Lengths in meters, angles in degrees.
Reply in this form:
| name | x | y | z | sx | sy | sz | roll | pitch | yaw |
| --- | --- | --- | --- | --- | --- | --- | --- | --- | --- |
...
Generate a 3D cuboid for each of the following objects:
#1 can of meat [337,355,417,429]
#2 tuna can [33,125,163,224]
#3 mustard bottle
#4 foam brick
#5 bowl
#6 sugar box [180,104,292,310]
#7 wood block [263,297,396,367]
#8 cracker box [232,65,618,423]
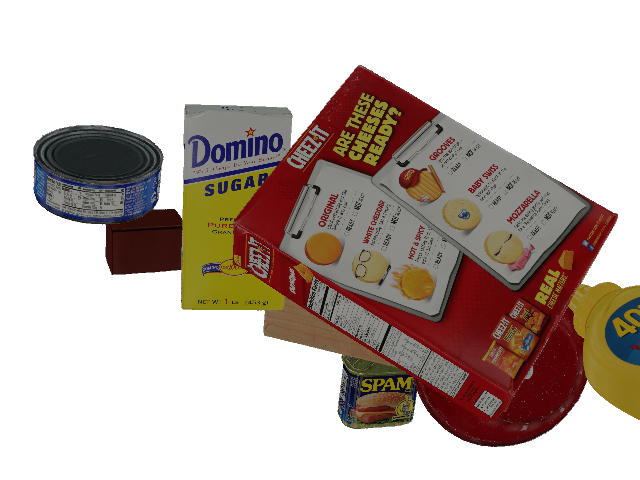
| name | x | y | z | sx | sy | sz | roll | pitch | yaw |
| --- | --- | --- | --- | --- | --- | --- | --- | --- | --- |
| can of meat | 0.074 | 0.190 | 1.361 | 0.102 | 0.084 | 0.057 | -1 | 24 | -17 |
| tuna can | -0.150 | -0.045 | 0.722 | 0.086 | 0.034 | 0.086 | 7 | 29 | -4 |
| mustard bottle | 0.214 | 0.075 | 0.633 | 0.096 | 0.058 | 0.192 | -20 | 32 | -21 |
| foam brick | -0.185 | 0.000 | 1.124 | 0.078 | 0.051 | 0.053 | -4 | 23 | -18 |
| bowl | 0.161 | 0.101 | 0.888 | 0.162 | 0.162 | 0.055 | 0 | 6 | -10 |
| sugar box | -0.075 | -0.028 | 0.932 | 0.093 | 0.176 | 0.048 | 0 | 16 | -8 |
| wood block | 0.050 | 0.073 | 1.173 | 0.206 | 0.091 | 0.090 | 12 | 22 | 17 |
| cracker box | 0.071 | 0.000 | 0.739 | 0.214 | 0.164 | 0.072 | 31 | -28 | 11 |
